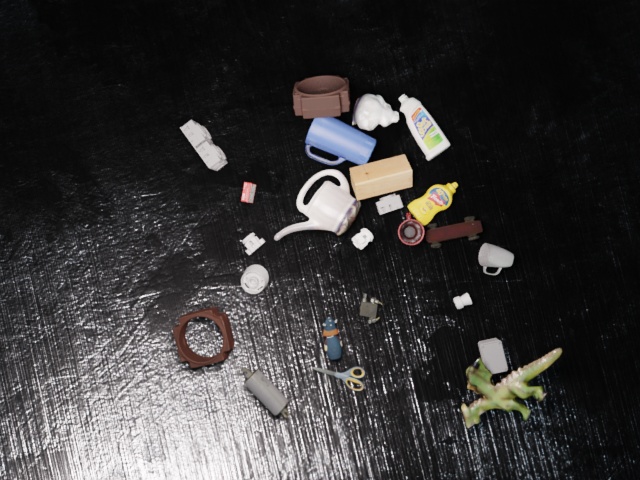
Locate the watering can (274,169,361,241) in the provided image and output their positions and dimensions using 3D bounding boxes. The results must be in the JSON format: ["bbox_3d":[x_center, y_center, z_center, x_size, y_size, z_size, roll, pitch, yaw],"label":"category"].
[{"bbox_3d":[0.006,-0.094,1.871,0.225,0.351,0.103,33,-14,5],"label":"watering can"}]

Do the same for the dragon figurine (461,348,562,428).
[{"bbox_3d":[0.628,0.492,1.781,0.242,0.405,0.124,24,15,-4],"label":"dragon figurine"}]

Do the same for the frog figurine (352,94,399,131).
[{"bbox_3d":[0.205,-0.456,1.865,0.160,0.140,0.120,18,-23,15],"label":"frog figurine"}]
